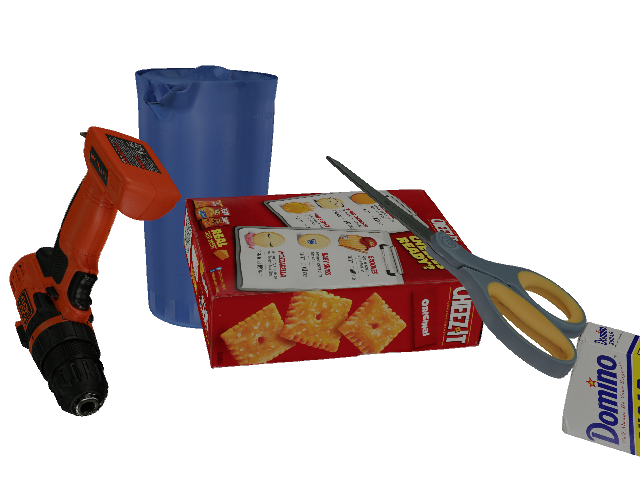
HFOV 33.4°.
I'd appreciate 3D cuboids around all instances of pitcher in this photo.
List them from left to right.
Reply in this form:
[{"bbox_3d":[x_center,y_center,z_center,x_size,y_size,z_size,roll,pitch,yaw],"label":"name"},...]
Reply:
[{"bbox_3d":[-0.105,-0.047,1.033,0.149,0.243,0.145,-2,15,-16],"label":"pitcher"}]

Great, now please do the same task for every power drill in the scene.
[{"bbox_3d":[-0.180,0.020,0.839,0.057,0.188,0.185,16,24,-39],"label":"power drill"}]

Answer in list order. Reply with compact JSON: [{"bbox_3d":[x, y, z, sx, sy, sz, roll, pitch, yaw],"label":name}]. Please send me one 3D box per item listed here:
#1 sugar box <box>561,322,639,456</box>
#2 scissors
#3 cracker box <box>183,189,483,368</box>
[{"bbox_3d":[0.289,0.135,0.861,0.176,0.093,0.048,13,25,20],"label":"sugar box"},{"bbox_3d":[0.095,0.008,0.684,0.096,0.016,0.202,-11,51,-49],"label":"scissors"},{"bbox_3d":[0.005,0.026,0.858,0.213,0.072,0.164,-3,29,-14],"label":"cracker box"}]
